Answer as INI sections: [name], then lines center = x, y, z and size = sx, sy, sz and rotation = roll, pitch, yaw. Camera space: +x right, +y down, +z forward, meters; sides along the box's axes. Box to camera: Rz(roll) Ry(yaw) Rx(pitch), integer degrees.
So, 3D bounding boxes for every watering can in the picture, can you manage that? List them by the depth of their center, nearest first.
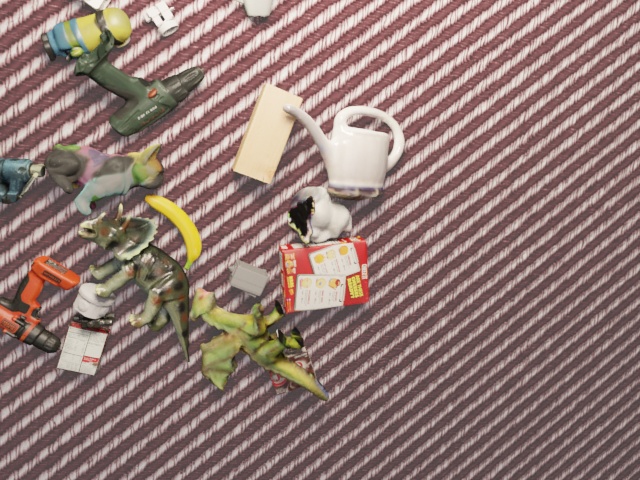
[watering can]
center = 0.057, -0.205, 1.211
size = 0.348, 0.104, 0.223
rotation = 0, 100, -32

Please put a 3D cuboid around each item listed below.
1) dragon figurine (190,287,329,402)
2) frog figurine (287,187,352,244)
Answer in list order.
[dragon figurine]
center = -0.174, 0.282, 1.265
size = 0.242, 0.123, 0.408
rotation = -29, 98, 10
[frog figurine]
center = 0.004, -0.063, 1.259
size = 0.160, 0.122, 0.137
rotation = -10, 97, -47
